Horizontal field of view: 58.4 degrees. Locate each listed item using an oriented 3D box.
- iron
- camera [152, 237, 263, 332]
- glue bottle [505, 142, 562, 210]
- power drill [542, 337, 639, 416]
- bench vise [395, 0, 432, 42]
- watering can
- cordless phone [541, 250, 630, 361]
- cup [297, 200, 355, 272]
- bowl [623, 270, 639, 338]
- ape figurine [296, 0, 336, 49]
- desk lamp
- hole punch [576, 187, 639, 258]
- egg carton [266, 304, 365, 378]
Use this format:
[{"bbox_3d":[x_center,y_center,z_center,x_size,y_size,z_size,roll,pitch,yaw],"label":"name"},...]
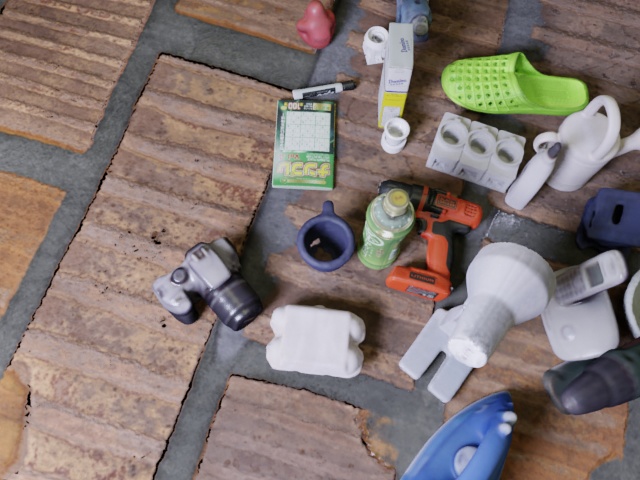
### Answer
[{"bbox_3d":[0.216,0.310,0.804,0.118,0.141,0.258,37,73,11],"label":"iron"},{"bbox_3d":[-0.166,0.082,0.891,0.143,0.101,0.136,-39,76,-15],"label":"camera"},{"bbox_3d":[0.360,-0.116,0.949,0.037,0.173,0.078,27,71,8],"label":"glue bottle"},{"bbox_3d":[0.407,0.197,0.819,0.230,0.208,0.075,-24,73,-11],"label":"power drill"},{"bbox_3d":[0.186,-0.487,1.050,0.121,0.220,0.207,-21,72,-10],"label":"bench vise"},{"bbox_3d":[0.454,-0.169,0.961,0.173,0.194,0.101,-18,72,-9],"label":"watering can"},{"bbox_3d":[0.412,0.100,0.867,0.094,0.185,0.147,-9,71,-6],"label":"cordless phone"},{"bbox_3d":[0.009,0.003,0.931,0.091,0.095,0.118,3,70,-1],"label":"cup"},{"bbox_3d":[0.561,0.121,0.925,0.167,0.075,0.167,1,70,-2],"label":"bowl"},{"bbox_3d":[-0.006,-0.415,1.083,0.078,0.092,0.076,-6,70,-5],"label":"ape figurine"},{"bbox_3d":[0.228,0.123,0.834,0.118,0.213,0.203,36,73,10],"label":"desk lamp"},{"bbox_3d":[0.502,-0.032,0.969,0.101,0.091,0.109,22,71,6],"label":"hole punch"},{"bbox_3d":[-0.005,0.155,0.888,0.150,0.069,0.107,6,70,0],"label":"egg carton"}]
